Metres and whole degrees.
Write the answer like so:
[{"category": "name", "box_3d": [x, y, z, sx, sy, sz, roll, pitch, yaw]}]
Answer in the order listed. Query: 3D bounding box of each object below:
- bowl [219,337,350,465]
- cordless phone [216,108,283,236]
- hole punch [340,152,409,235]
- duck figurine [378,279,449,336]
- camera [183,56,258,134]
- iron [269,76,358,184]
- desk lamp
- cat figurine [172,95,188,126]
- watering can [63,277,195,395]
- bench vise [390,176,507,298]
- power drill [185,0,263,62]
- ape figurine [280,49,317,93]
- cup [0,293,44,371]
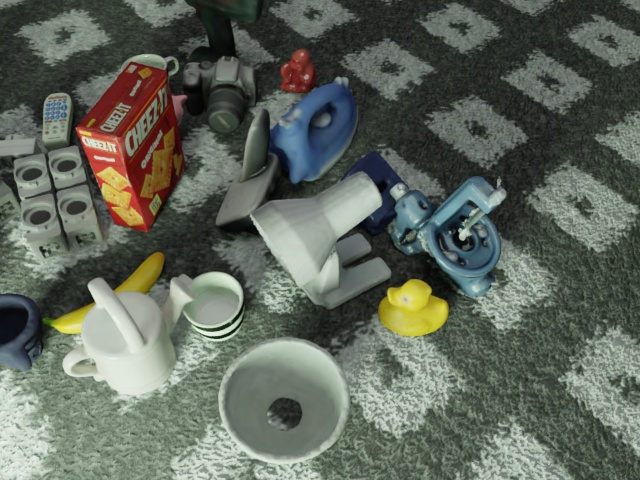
[{"category": "bowl", "box_3d": [-0.045, 0.217, 0.750, 0.167, 0.075, 0.167, 2, 53, -3]}, {"category": "cordless phone", "box_3d": [-0.114, -0.108, 0.917, 0.094, 0.185, 0.147, 10, 53, 4]}, {"category": "hole punch", "box_3d": [0.094, -0.081, 0.971, 0.101, 0.091, 0.109, 34, 58, 20]}, {"category": "duck figurine", "box_3d": [0.142, 0.092, 0.849, 0.104, 0.086, 0.077, 4, 53, -1]}, {"category": "camera", "box_3d": [-0.193, -0.277, 1.090, 0.143, 0.101, 0.137, 2, 53, -3]}, {"category": "iron", "box_3d": [-0.001, -0.223, 1.038, 0.118, 0.141, 0.259, 31, 57, 18]}, {"category": "desk lamp", "box_3d": [0.008, 0.003, 0.826, 0.203, 0.213, 0.117, -26, 59, -21]}, {"category": "cat figurine", "box_3d": [-0.299, -0.219, 1.028, 0.128, 0.118, 0.067, -6, 54, -8]}, {"category": "watering can", "box_3d": [-0.246, 0.111, 0.739, 0.100, 0.194, 0.173, 26, 56, 15]}, {"category": "bench vise", "box_3d": [0.186, -0.027, 0.857, 0.207, 0.220, 0.122, 26, 56, 15]}, {"category": "power drill", "box_3d": [-0.228, -0.442, 1.143, 0.229, 0.208, 0.075, 11, 53, 4]}, {"category": "ape figurine", "box_3d": [-0.040, -0.344, 1.156, 0.076, 0.092, 0.077, -21, 58, -18]}, {"category": "cup", "box_3d": [-0.404, 0.140, 0.767, 0.092, 0.095, 0.117, -33, 62, -25]}]
